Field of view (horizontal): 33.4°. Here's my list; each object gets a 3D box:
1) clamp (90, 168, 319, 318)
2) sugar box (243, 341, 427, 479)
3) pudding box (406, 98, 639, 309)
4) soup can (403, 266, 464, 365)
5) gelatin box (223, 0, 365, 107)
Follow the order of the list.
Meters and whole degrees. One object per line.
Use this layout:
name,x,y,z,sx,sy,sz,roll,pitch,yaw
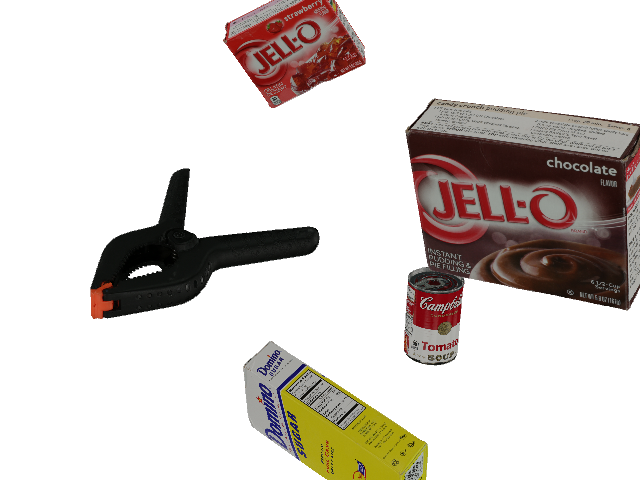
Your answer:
clamp,-0.126,0.004,0.925,0.165,0.036,0.209,30,41,32
sugar box,0.011,0.170,0.936,0.176,0.093,0.048,27,51,27
pudding box,0.104,-0.020,0.532,0.114,0.090,0.039,10,43,29
soup can,0.137,0.092,1.303,0.068,0.102,0.068,1,24,-1
gelatin box,-0.020,-0.153,0.835,0.089,0.030,0.073,-23,-52,19
